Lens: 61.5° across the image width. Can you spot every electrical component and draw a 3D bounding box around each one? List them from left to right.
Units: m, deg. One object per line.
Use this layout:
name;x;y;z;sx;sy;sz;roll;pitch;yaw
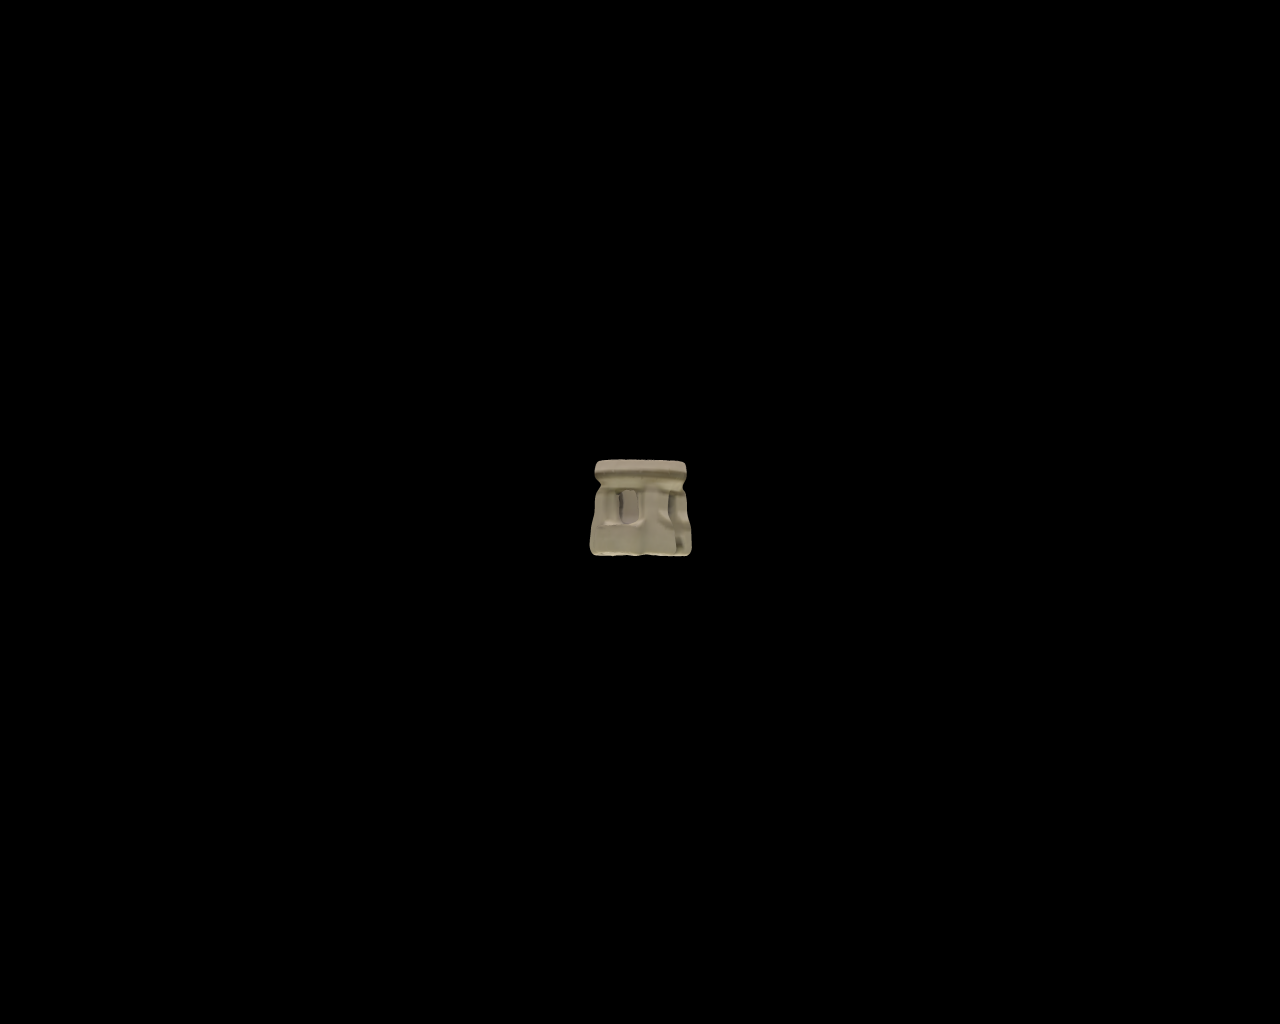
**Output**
electrical component;0.001;-0.003;0.650;0.058;0.057;0.078;-1;-2;28
